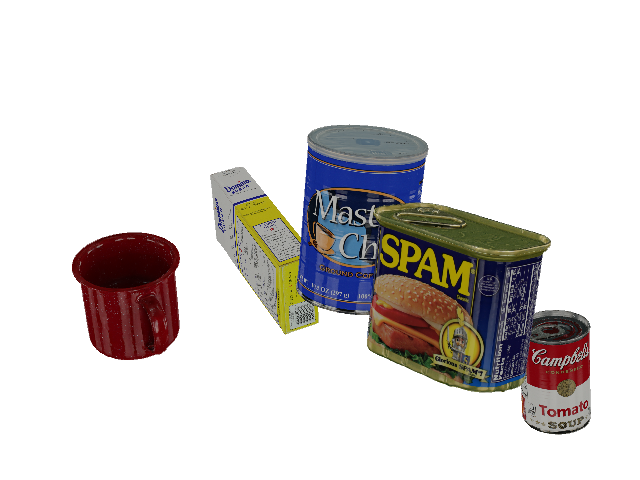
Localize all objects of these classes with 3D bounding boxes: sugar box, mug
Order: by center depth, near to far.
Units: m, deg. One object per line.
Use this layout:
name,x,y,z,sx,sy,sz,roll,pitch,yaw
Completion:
mug,-0.161,0.056,0.936,0.093,0.081,0.117,-20,37,-28
sugar box,-0.059,0.007,1.103,0.048,0.093,0.176,-17,41,-18

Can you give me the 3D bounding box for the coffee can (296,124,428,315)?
coffee can,0.035,-0.020,0.925,0.103,0.140,0.103,4,20,-2

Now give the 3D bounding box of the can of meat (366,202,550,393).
can of meat,0.074,0.031,0.605,0.057,0.084,0.102,-9,20,-41

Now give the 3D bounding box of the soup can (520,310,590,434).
soup can,0.228,0.128,1.039,0.068,0.102,0.068,-6,21,2
